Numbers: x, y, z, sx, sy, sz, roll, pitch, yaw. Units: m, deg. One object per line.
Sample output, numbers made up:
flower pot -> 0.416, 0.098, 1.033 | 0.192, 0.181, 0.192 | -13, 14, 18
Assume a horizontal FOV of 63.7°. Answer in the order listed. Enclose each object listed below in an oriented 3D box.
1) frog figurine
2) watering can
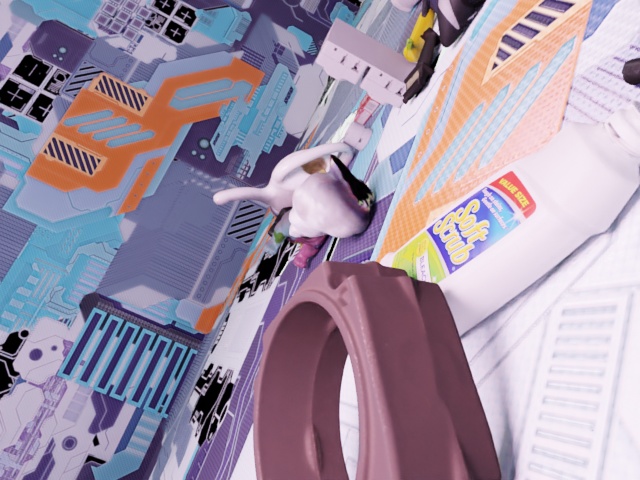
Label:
frog figurine -> 0.003, -0.043, 0.853 | 0.157, 0.125, 0.136 | -38, -39, 25
watering can -> -0.079, -0.119, 1.173 | 0.350, 0.105, 0.220 | -25, -20, -19
